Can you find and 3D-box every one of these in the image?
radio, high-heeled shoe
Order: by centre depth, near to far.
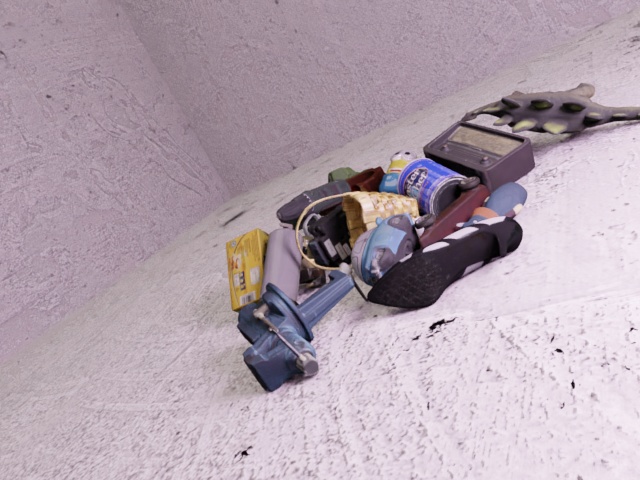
[{"bbox_3d":[0.194,0.028,0.843,0.249,0.086,0.145,-19,13,20],"label":"high-heeled shoe"},{"bbox_3d":[0.341,-0.183,1.184,0.131,0.073,0.230,-35,32,-11],"label":"radio"}]

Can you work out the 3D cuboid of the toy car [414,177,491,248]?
[{"bbox_3d":[0.238,-0.035,0.956,0.202,0.089,0.053,-38,18,-28],"label":"toy car"}]

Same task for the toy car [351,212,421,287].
[{"bbox_3d":[0.107,0.029,0.926,0.103,0.109,0.162,-2,35,35],"label":"toy car"}]

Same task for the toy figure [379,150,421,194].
[{"bbox_3d":[0.193,-0.144,1.326,0.089,0.082,0.180,92,-163,-60],"label":"toy figure"}]

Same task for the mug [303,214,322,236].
[{"bbox_3d":[-0.003,-0.004,1.310,0.081,0.109,0.107,-7,39,43],"label":"mug"}]

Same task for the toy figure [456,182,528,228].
[{"bbox_3d":[0.300,-0.042,0.926,0.154,0.057,0.064,-40,10,-23],"label":"toy figure"}]

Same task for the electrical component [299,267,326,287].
[{"bbox_3d":[-0.030,0.087,1.154,0.102,0.045,0.078,-19,-12,27],"label":"electrical component"}]

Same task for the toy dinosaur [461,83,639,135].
[{"bbox_3d":[0.514,-0.272,1.153,0.472,0.105,0.198,6,21,40],"label":"toy dinosaur"}]

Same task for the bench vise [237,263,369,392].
[{"bbox_3d":[-0.028,0.122,0.868,0.240,0.128,0.224,-38,18,-18],"label":"bench vise"}]

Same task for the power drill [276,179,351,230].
[{"bbox_3d":[-0.041,-0.081,1.406,0.232,0.086,0.207,-27,-9,-25],"label":"power drill"}]

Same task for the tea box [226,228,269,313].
[{"bbox_3d":[-0.146,0.071,1.183,0.098,0.068,0.170,-22,59,24],"label":"tea box"}]

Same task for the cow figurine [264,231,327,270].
[{"bbox_3d":[-0.082,0.036,1.263,0.195,0.127,0.085,-14,17,41],"label":"cow figurine"}]

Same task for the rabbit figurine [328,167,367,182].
[{"bbox_3d":[0.118,-0.182,1.758,0.170,0.121,0.159,-12,5,-6],"label":"rabbit figurine"}]

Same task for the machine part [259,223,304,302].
[{"bbox_3d":[-0.078,0.062,1.109,0.079,0.079,0.243,-21,45,30],"label":"machine part"}]

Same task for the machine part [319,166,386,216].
[{"bbox_3d":[0.102,-0.126,1.570,0.201,0.087,0.201,-24,16,22],"label":"machine part"}]

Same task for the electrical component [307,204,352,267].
[{"bbox_3d":[0.037,-0.003,1.188,0.134,0.114,0.058,-36,13,-33],"label":"electrical component"}]
